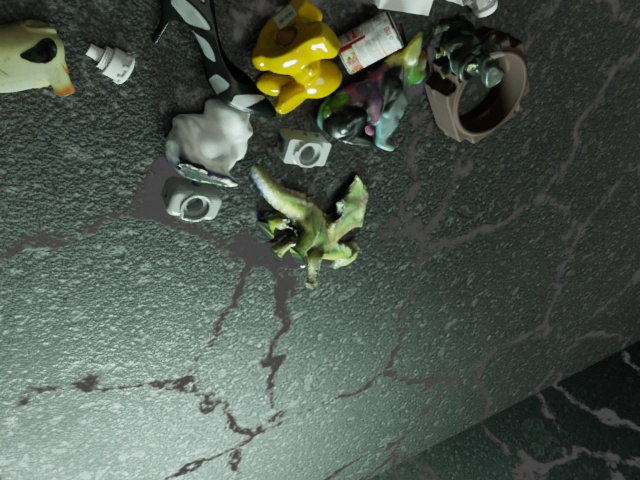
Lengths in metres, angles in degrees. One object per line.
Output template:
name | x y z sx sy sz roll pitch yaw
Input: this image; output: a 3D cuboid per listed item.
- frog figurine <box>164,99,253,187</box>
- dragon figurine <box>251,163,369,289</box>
frog figurine | -0.182 -0.179 0.865 0.136 0.122 0.161 19 77 -32
dragon figurine | 0.003 -0.055 1.090 0.246 0.123 0.400 -40 141 -23
